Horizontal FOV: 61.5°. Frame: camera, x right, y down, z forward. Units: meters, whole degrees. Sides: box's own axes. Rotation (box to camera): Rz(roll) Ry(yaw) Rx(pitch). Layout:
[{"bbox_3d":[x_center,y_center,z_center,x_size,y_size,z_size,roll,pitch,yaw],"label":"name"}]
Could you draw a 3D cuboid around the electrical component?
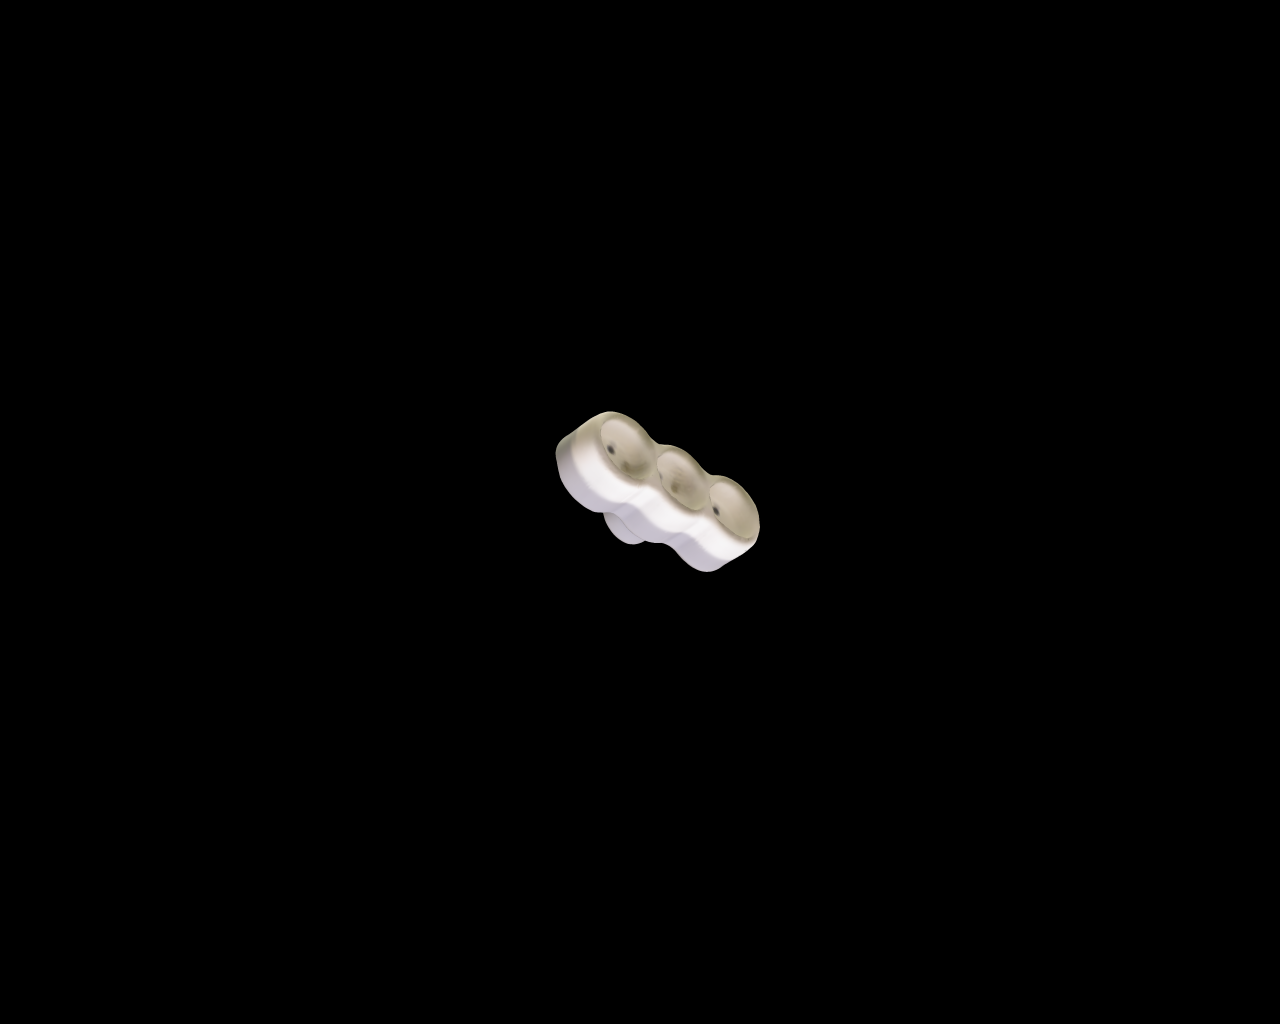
[{"bbox_3d":[0.001,-0.003,0.650,0.138,0.052,0.073,29,-46,-33],"label":"electrical component"}]
